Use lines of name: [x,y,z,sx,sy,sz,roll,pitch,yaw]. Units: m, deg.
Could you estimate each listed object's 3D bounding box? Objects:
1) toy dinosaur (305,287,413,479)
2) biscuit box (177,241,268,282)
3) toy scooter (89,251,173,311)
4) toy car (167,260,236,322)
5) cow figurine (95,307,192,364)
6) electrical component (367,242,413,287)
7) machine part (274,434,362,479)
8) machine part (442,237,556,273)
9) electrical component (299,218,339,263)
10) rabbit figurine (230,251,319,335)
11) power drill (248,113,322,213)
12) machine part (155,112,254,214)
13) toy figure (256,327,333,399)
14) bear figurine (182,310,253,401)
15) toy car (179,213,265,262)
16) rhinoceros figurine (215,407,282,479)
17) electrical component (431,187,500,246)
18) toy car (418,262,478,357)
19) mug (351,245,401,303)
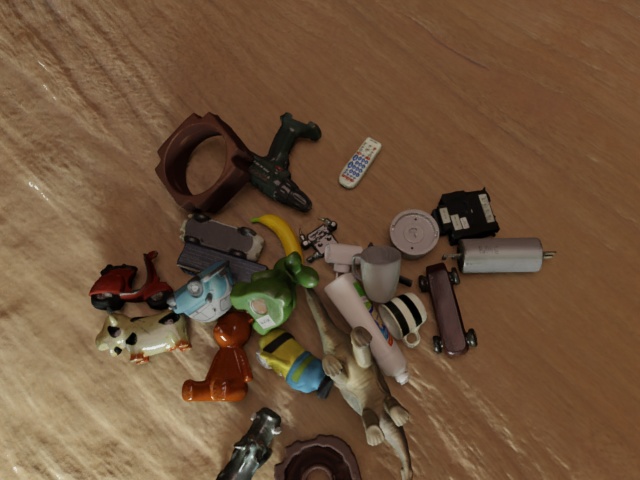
toy dinosaur: [0.062,0.248,1.045,0.105,0.198,0.471,-24,67,-6]
biscuit box: [-0.213,0.067,1.204,0.203,0.059,0.063,17,70,10]
toy scooter: [-0.418,0.088,1.199,0.184,0.075,0.135,-1,69,-1]
toy car: [-0.237,0.120,1.123,0.161,0.109,0.103,-36,91,30]
cow figurine: [-0.383,0.197,1.150,0.195,0.085,0.127,-14,69,-4]
electrical component: [0.153,0.057,1.182,0.119,0.074,0.048,21,72,15]
machine part: [-0.003,0.467,1.041,0.179,0.056,0.179,-1,68,2]
machine part: [0.392,0.033,1.177,0.243,0.079,0.079,0,69,2]
electrical component: [-0.001,-0.004,1.229,0.102,0.045,0.078,-28,68,-8]
rabbit figurine: [-0.084,0.083,1.112,0.121,0.159,0.170,45,38,-10]
power drill: [-0.077,-0.191,1.294,0.232,0.086,0.207,26,80,15]
machine part: [-0.269,-0.177,1.256,0.201,0.087,0.201,-43,68,9]
toy figure: [-0.051,0.254,1.114,0.180,0.082,0.089,28,54,20]
bear figurine: [-0.196,0.231,1.105,0.120,0.131,0.196,-6,73,27]
toy car: [-0.227,-0.005,1.236,0.202,0.056,0.073,16,77,11]
rhinoceros figurine: [-0.141,0.414,1.040,0.073,0.112,0.190,30,81,15]
electrical component: [0.326,-0.053,1.225,0.134,0.058,0.115,-9,67,0]
toy car: [0.272,0.149,1.152,0.089,0.053,0.202,-18,68,16]
mug: [0.115,0.074,1.116,0.110,0.107,0.081,8,28,26]
